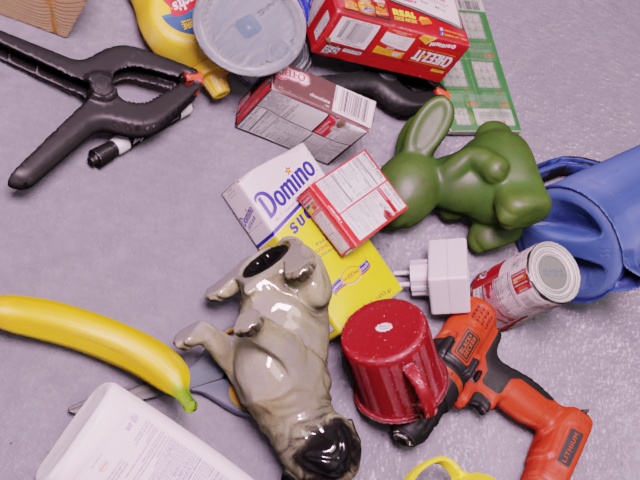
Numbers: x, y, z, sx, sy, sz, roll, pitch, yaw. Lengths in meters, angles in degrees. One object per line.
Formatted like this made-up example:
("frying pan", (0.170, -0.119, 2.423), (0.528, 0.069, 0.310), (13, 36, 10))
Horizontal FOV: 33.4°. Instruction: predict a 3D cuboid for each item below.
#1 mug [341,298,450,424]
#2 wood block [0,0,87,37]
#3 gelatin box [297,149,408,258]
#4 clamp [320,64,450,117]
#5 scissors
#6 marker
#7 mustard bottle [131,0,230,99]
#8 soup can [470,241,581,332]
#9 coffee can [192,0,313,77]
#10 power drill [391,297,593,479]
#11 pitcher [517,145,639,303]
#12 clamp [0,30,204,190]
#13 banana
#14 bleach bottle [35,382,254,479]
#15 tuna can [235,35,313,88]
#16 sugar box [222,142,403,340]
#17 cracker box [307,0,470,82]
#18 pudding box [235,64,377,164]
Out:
("mug", (0.071, 0.115, 0.972), (0.093, 0.081, 0.117), (-27, 41, -8))
("wood block", (-0.245, -0.309, 0.996), (0.090, 0.091, 0.206), (18, 62, -22))
("gelatin box", (0.032, -0.036, 1.024), (0.089, 0.030, 0.073), (-36, 88, -40))
("clamp", (0.061, -0.188, 1.150), (0.171, 0.039, 0.120), (14, 62, -28))
("scissors", (-0.112, 0.139, 0.934), (0.201, 0.016, 0.096), (-29, 86, -34))
("marker", (-0.168, -0.101, 0.997), (0.120, 0.020, 0.020), (-38, 91, -35))
("mustard bottle", (-0.136, -0.225, 1.042), (0.096, 0.058, 0.191), (-20, 81, -42))
("soup can", (0.210, 0.049, 1.098), (0.068, 0.102, 0.068), (11, 66, -25))
("coffee can", (-0.056, -0.234, 1.001), (0.102, 0.103, 0.140), (29, 38, -16))
("power drill", (0.171, 0.172, 1.053), (0.187, 0.057, 0.184), (42, 56, -8))
("pitcher", (0.334, -0.041, 1.199), (0.242, 0.145, 0.149), (-26, 97, -38))
("clamp", (-0.203, -0.122, 0.963), (0.209, 0.036, 0.164), (-4, 66, -25))
("banana", (-0.187, 0.083, 0.886), (0.197, 0.069, 0.037), (24, 95, -6))
("bleach bottle", (-0.102, 0.226, 0.876), (0.250, 0.068, 0.102), (40, 69, -15))
("tuna can", (-0.051, -0.195, 1.092), (0.086, 0.034, 0.086), (11, 65, -26))
("sugar box", (-0.007, 0.001, 1.030), (0.093, 0.048, 0.176), (-33, 90, -35))
("cracker box", (0.053, -0.280, 1.139), (0.163, 0.072, 0.214), (7, 53, -29))
("pudding box", (-0.015, -0.124, 1.049), (0.113, 0.090, 0.039), (22, 62, -21))
